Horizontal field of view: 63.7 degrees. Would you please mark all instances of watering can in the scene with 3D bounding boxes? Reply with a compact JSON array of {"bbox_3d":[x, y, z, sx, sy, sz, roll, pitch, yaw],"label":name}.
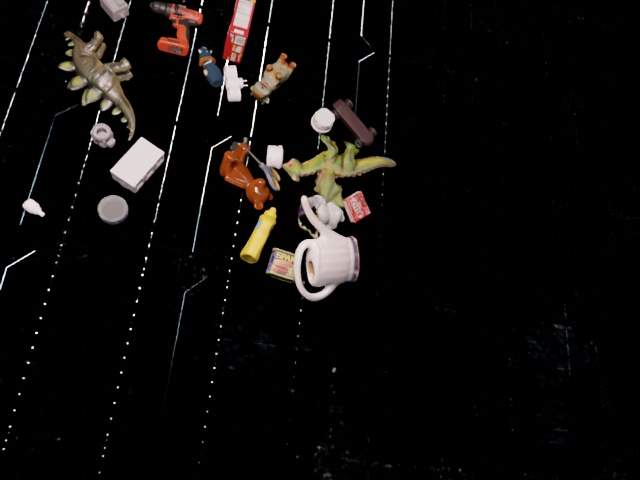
[{"bbox_3d":[0.024,0.028,1.643,0.225,0.344,0.105,-4,14,-26],"label":"watering can"}]

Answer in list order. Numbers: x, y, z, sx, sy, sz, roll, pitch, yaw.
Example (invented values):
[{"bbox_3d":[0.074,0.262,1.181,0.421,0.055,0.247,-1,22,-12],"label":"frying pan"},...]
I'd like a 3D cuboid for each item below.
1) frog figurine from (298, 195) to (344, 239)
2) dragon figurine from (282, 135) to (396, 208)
[{"bbox_3d":[0.005,-0.087,1.732,0.122,0.136,0.161,-6,15,39],"label":"frog figurine"},{"bbox_3d":[0.070,-0.227,1.811,0.409,0.244,0.122,16,-4,-17],"label":"dragon figurine"}]
